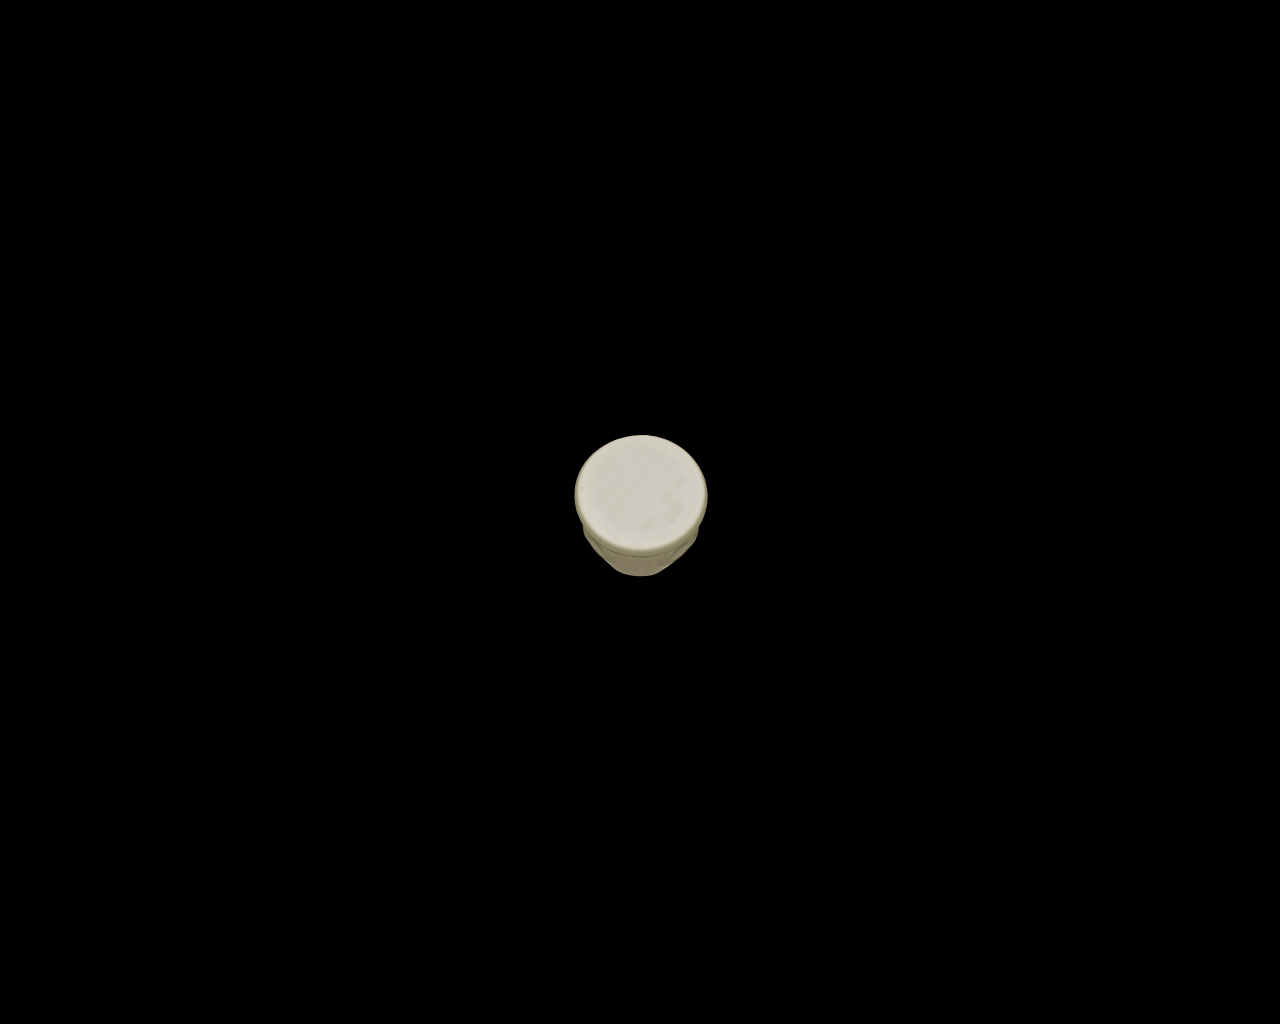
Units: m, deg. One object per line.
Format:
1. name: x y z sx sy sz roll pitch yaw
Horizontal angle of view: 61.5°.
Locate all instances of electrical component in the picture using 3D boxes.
1. electrical component: 0.001 -0.003 0.650 0.080 0.080 0.051 0 -25 0
